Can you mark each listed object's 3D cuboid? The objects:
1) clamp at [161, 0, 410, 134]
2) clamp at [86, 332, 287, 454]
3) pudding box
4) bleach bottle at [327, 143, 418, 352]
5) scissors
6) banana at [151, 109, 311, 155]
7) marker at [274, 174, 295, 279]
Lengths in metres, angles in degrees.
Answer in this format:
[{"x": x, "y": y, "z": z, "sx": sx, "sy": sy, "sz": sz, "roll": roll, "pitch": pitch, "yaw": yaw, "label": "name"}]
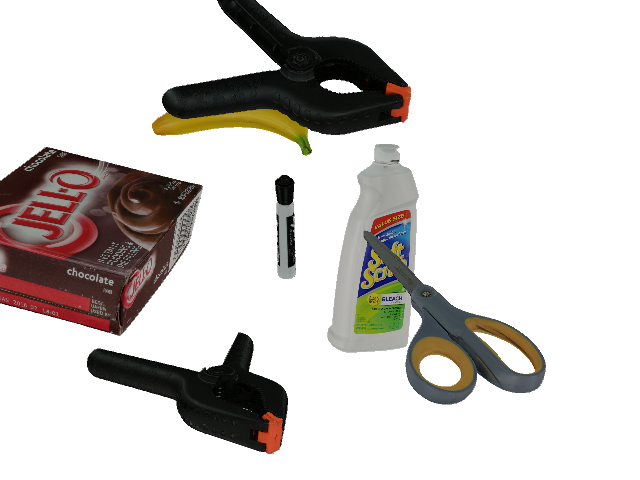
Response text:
[{"x": -0.018, "y": -0.127, "z": 0.764, "sx": 0.171, "sy": 0.120, "sz": 0.039, "roll": 10, "pitch": -24, "yaw": 2, "label": "clamp"}, {"x": -0.084, "y": 0.126, "z": 0.928, "sx": 0.164, "sy": 0.036, "sz": 0.210, "roll": -8, "pitch": 19, "yaw": -39, "label": "clamp"}, {"x": -0.118, "y": -0.003, "z": 0.521, "sx": 0.090, "sy": 0.039, "sz": 0.113, "roll": 15, "pitch": 24, "yaw": 6, "label": "pudding box"}, {"x": 0.066, "y": 0.008, "z": 1.305, "sx": 0.102, "sy": 0.251, "sz": 0.068, "roll": -2, "pitch": 16, "yaw": -18, "label": "bleach bottle"}, {"x": 0.063, "y": 0.051, "z": 0.727, "sx": 0.096, "sy": 0.016, "sz": 0.202, "roll": -23, "pitch": 39, "yaw": -32, "label": "scissors"}, {"x": -0.096, "y": -0.141, "z": 1.235, "sx": 0.198, "sy": 0.037, "sz": 0.069, "roll": 8, "pitch": 41, "yaw": 17, "label": "banana"}, {"x": -0.035, "y": -0.013, "z": 1.058, "sx": 0.020, "sy": 0.121, "sz": 0.020, "roll": 0, "pitch": 38, "yaw": 0, "label": "marker"}]
